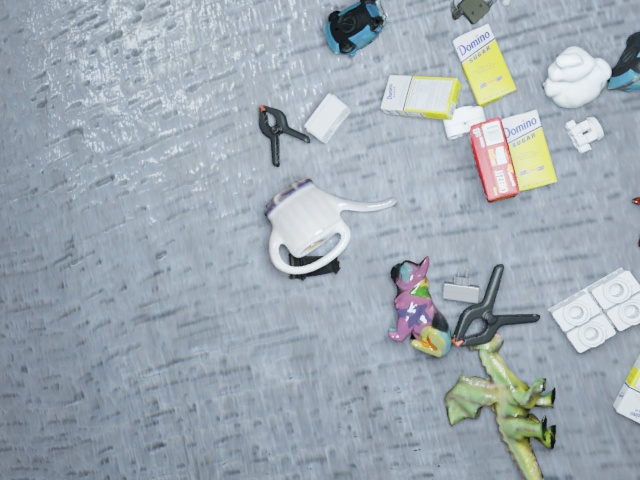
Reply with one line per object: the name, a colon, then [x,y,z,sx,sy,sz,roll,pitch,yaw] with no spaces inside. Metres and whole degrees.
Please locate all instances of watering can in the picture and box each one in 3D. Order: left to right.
watering can: [0.004,-0.066,1.315,0.348,0.103,0.226,-36,78,-3]

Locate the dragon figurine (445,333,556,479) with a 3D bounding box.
dragon figurine: [0.416,0.411,1.209,0.243,0.122,0.411,3,88,32]

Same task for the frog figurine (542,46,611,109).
frog figurine: [0.567,-0.359,1.132,0.137,0.160,0.123,-9,90,15]
